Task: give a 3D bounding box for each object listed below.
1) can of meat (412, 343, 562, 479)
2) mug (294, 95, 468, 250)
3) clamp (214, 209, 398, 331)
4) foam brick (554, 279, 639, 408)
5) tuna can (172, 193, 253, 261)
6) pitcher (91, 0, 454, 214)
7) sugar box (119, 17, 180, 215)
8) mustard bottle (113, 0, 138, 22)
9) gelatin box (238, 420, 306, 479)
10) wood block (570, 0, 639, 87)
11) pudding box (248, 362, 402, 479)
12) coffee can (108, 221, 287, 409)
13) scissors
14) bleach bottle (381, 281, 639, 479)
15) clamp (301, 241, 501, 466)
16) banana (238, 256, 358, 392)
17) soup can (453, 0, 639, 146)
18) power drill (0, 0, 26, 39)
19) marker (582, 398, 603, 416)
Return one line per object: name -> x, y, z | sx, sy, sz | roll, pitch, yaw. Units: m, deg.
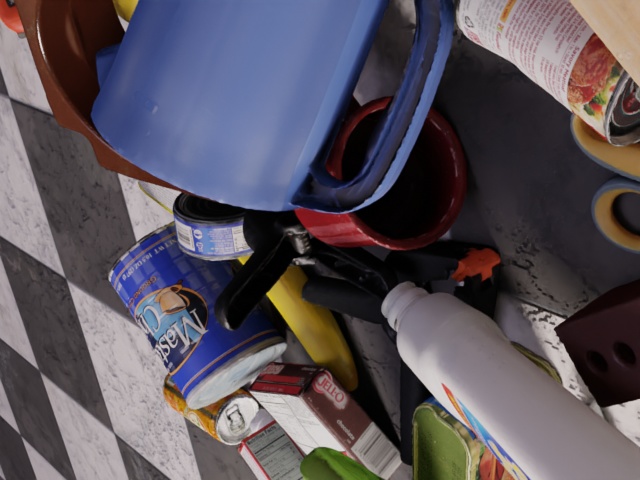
can of meat -> 0.106, 0.130, 0.691 | 0.058, 0.083, 0.102 | 32, 138, 41
mug -> 0.025, -0.047, 0.668 | 0.117, 0.093, 0.082 | 56, 156, -12
clamp -> -0.005, 0.001, 0.748 | 0.171, 0.120, 0.039 | -84, -9, -54
foam brick -> 0.174, 0.049, 0.555 | 0.053, 0.051, 0.078 | 60, 150, 4
tuna can -> -0.074, -0.019, 0.849 | 0.086, 0.086, 0.034 | 27, 132, 46
pitcher -> -0.010, -0.140, 0.553 | 0.243, 0.149, 0.145 | -64, 26, 23
sugar box -> -0.123, -0.107, 0.897 | 0.093, 0.048, 0.176 | 35, 136, 39
mustard bottle -> -0.123, -0.250, 0.767 | 0.096, 0.058, 0.192 | 67, 152, 19
gelatin box -> -0.018, 0.198, 0.946 | 0.089, 0.073, 0.030 | 51, 152, 19
wood block -> 0.135, -0.149, 0.420 | 0.206, 0.090, 0.090 | 55, 150, 12
pudding box -> 0.004, 0.151, 0.880 | 0.113, 0.039, 0.090 | 52, 154, -18
coffee can -> -0.110, 0.065, 0.954 | 0.140, 0.102, 0.103 | 55, 149, 14
scissors -> 0.199, -0.008, 0.507 | 0.202, 0.016, 0.096 | 37, 142, 38
bleach bottle -> 0.124, 0.109, 0.589 | 0.251, 0.068, 0.102 | 44, 173, 38
clamp -> 0.058, 0.053, 0.751 | 0.165, 0.036, 0.210 | 53, 146, 19
banana -> -0.029, 0.039, 0.881 | 0.198, 0.037, 0.069 | 50, 169, 24
soup can -> 0.121, -0.100, 0.503 | 0.102, 0.068, 0.068 | 44, 145, 31
power drill -> -0.224, -0.215, 0.880 | 0.184, 0.057, 0.187 | 63, -175, 6
marker -> 0.184, 0.155, 0.655 | 0.020, 0.020, 0.121 | -16, 100, 60
